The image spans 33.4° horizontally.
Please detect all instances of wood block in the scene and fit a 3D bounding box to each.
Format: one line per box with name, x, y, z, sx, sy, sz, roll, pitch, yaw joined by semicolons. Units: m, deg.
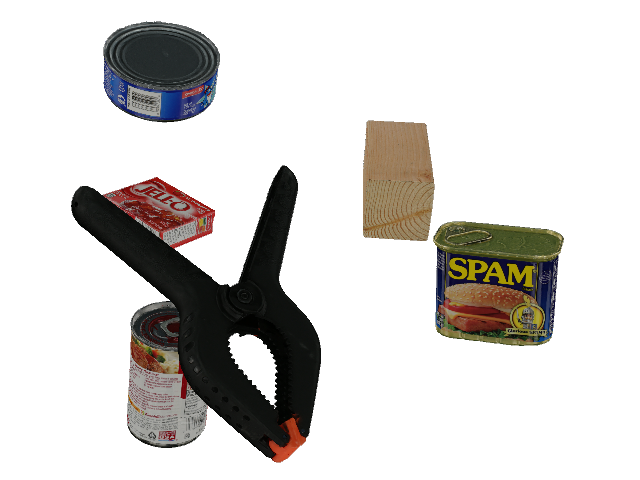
wood block;0.107;-0.088;1.507;0.091;0.090;0.206;4;29;0

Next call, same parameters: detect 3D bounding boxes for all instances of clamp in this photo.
clamp;-0.066;0.041;0.683;0.164;0.210;0.036;-2;-30;-28

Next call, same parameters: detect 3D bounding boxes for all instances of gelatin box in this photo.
gelatin box;-0.161;-0.027;1.051;0.089;0.030;0.073;30;35;31

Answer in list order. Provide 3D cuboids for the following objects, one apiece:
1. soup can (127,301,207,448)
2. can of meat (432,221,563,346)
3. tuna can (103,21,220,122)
soup can;-0.124;0.111;0.878;0.068;0.102;0.068;6;29;-4
can of meat;0.144;0.036;0.874;0.102;0.084;0.057;6;24;17
tuna can;-0.119;-0.126;0.799;0.086;0.034;0.086;6;43;-6
